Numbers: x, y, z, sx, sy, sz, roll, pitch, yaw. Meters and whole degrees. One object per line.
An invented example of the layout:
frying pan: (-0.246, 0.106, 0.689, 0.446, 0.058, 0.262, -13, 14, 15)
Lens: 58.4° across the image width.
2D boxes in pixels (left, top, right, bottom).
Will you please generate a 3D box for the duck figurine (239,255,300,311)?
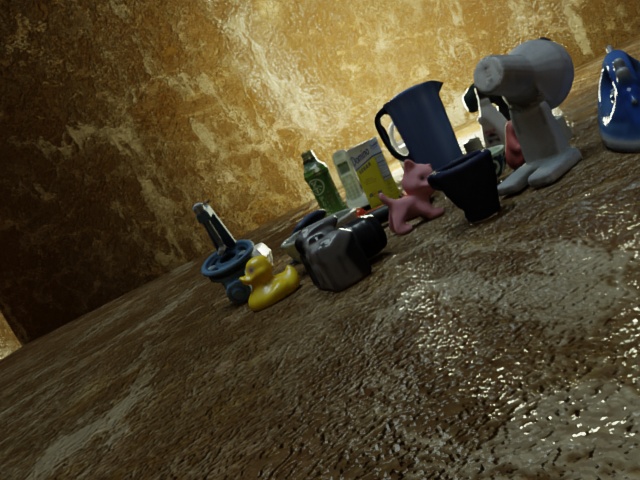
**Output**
duck figurine: (-0.094, 0.067, 1.023, 0.105, 0.086, 0.077, -29, 8, -14)

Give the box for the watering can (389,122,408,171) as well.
watering can: (0.254, -0.254, 1.600, 0.101, 0.194, 0.172, -30, 8, -25)

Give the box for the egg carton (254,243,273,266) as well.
egg carton: (-0.170, 0.061, 1.398, 0.107, 0.069, 0.150, -26, 7, 4)

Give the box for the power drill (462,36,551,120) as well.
power drill: (0.469, -0.336, 1.360, 0.229, 0.208, 0.076, -24, 8, 20)

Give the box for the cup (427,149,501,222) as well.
cup: (0.218, -0.074, 0.861, 0.092, 0.095, 0.117, -32, 9, -35)

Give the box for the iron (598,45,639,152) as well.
iron: (0.463, -0.223, 0.857, 0.118, 0.141, 0.259, -23, 8, 29)

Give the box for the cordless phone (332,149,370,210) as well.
cordless phone: (0.119, -0.183, 1.618, 0.147, 0.185, 0.094, -23, 8, 24)

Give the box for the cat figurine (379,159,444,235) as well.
cat figurine: (0.167, -0.087, 1.048, 0.128, 0.118, 0.067, -28, 8, -9)

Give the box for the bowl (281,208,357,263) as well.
bowl: (0.010, 0.004, 1.135, 0.167, 0.075, 0.167, -26, 7, 4)

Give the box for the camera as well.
camera: (0.039, 0.006, 0.918, 0.137, 0.101, 0.143, -29, 8, -14)

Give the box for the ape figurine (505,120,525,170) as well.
ape figurine: (0.378, -0.184, 1.078, 0.076, 0.092, 0.078, -21, 9, 37)

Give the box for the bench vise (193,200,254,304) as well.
bench vise: (-0.208, 0.022, 1.213, 0.122, 0.220, 0.207, -29, 8, -15)

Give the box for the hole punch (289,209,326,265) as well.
hole punch: (-0.030, -0.008, 1.300, 0.100, 0.091, 0.109, -20, 10, 43)

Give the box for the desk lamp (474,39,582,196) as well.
desk lamp: (0.336, -0.209, 0.923, 0.204, 0.213, 0.117, -33, 10, -40)

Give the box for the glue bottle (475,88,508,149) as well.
glue bottle: (0.375, -0.251, 1.238, 0.037, 0.173, 0.078, -31, 8, -26)
